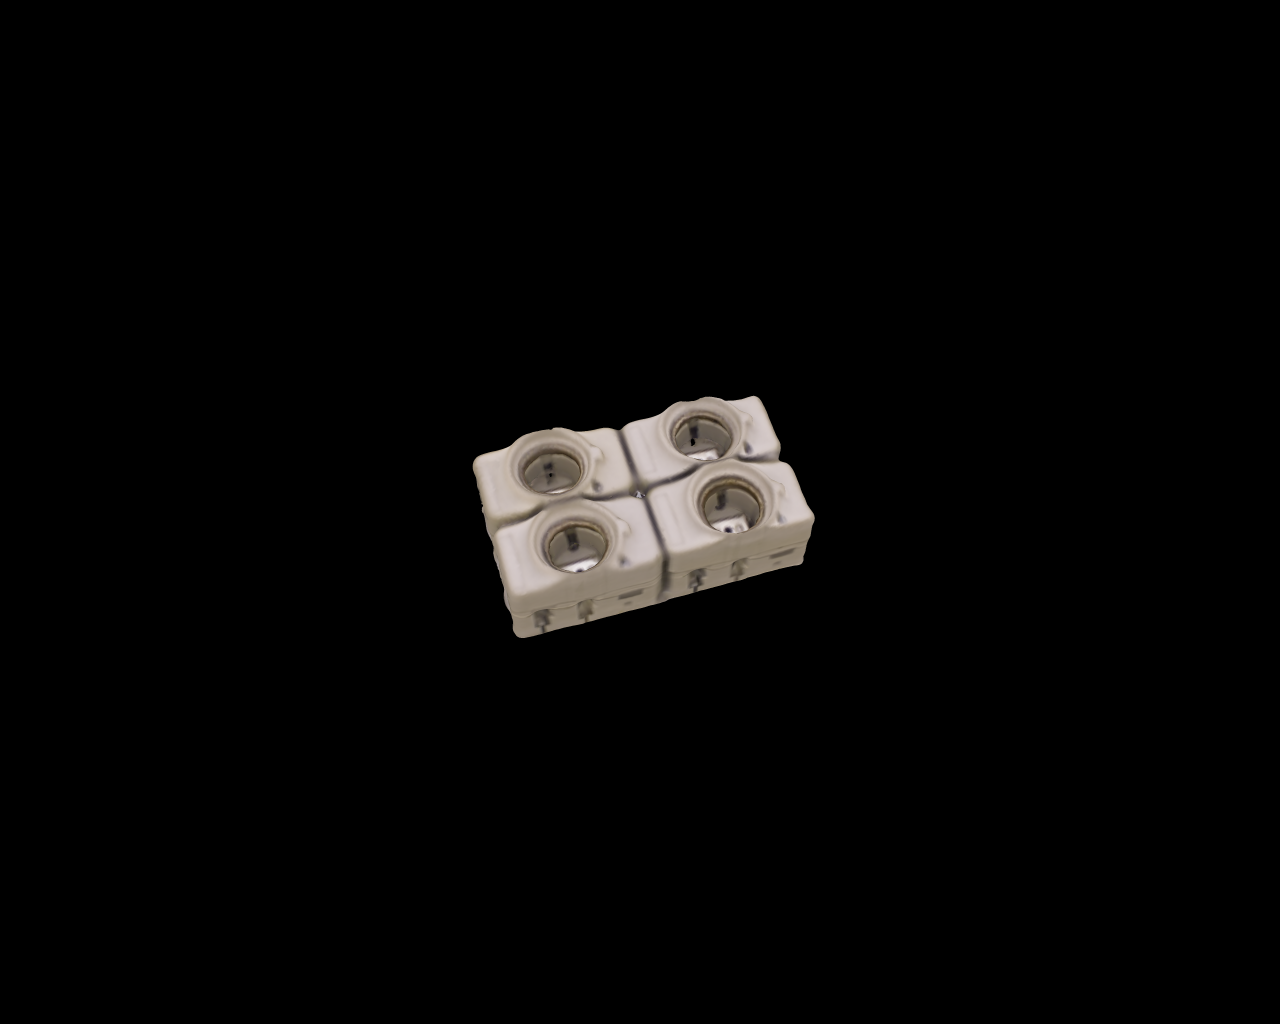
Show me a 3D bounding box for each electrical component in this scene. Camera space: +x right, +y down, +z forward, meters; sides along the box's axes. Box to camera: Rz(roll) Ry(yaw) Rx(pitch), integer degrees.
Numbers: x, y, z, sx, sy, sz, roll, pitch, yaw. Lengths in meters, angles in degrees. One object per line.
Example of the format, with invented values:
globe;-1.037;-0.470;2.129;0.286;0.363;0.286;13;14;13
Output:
electrical component;0.001;-0.003;0.650;0.186;0.105;0.060;-14;-32;-9
